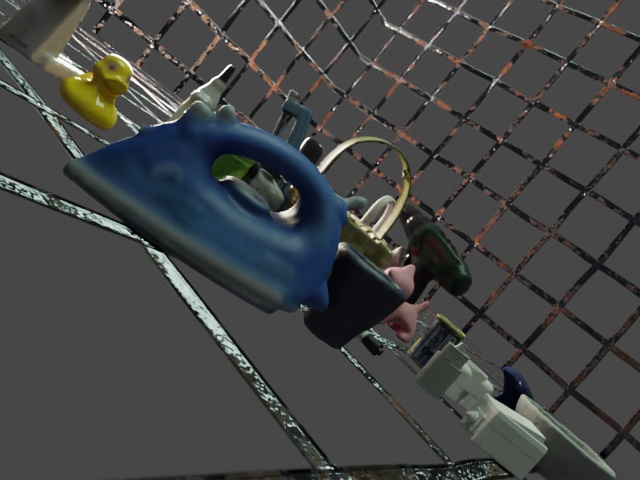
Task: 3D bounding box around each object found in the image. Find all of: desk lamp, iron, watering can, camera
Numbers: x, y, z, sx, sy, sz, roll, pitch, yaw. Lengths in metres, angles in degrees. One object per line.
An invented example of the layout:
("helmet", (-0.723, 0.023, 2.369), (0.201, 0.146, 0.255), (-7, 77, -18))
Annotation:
("desk lamp", (-0.337, -0.335, 0.775), (0.118, 0.213, 0.203), (40, 4, 7))
("iron", (-0.073, -0.042, 0.516), (0.259, 0.141, 0.118), (37, 5, -35))
("watering can", (0.095, -0.003, 1.165), (0.173, 0.194, 0.101), (40, 4, 5))
("camera", (-0.133, -0.101, 0.856), (0.144, 0.100, 0.136), (36, 6, -37))

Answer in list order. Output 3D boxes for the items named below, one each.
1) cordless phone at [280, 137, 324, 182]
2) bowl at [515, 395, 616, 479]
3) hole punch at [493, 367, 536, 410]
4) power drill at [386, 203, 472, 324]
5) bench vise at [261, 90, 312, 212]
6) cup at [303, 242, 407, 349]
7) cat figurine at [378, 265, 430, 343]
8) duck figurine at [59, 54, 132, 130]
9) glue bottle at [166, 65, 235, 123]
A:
("cordless phone", (-0.083, -0.145, 1.164), (0.147, 0.185, 0.094), (42, 5, 24))
("bowl", (0.350, 0.318, 0.864), (0.167, 0.074, 0.167), (39, 4, -3))
("hole punch", (0.350, 0.292, 1.014), (0.101, 0.091, 0.108), (39, 4, -7))
("power drill", (0.173, 0.058, 1.115), (0.228, 0.208, 0.076), (43, 6, 39))
("bench vise", (-0.067, -0.139, 1.016), (0.208, 0.219, 0.121), (38, 5, -19))
("cup", (0.023, 0.059, 0.607), (0.092, 0.095, 0.117), (37, 5, -30))
("cat figurine", (0.142, 0.101, 1.016), (0.128, 0.117, 0.067), (38, 5, -23))
("duck figurine", (-0.278, -0.199, 0.733), (0.078, 0.086, 0.104), (35, 6, -46))
("glue bottle", (-0.177, -0.180, 0.812), (0.037, 0.173, 0.078), (39, 4, -3))
